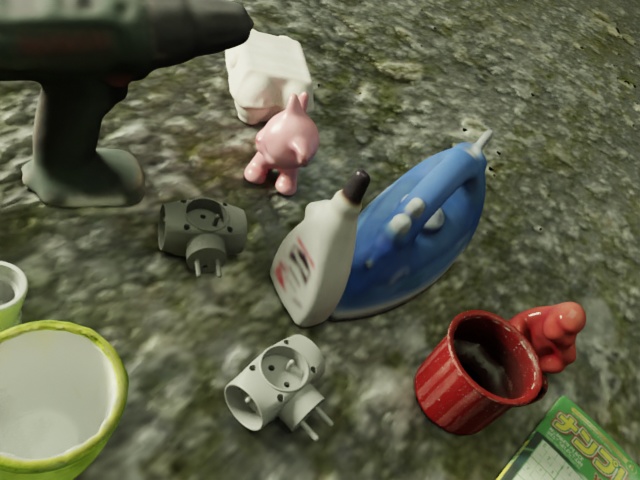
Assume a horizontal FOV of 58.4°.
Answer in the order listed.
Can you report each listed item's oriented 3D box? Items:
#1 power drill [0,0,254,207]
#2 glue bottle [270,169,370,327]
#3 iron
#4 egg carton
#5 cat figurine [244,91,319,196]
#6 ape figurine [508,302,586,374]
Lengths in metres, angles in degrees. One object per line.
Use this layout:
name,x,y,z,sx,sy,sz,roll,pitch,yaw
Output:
power drill,-0.189,-0.125,0.499,0.230,0.208,0.075,-4,52,-29
glue bottle,0.005,0.002,0.504,0.037,0.173,0.078,-15,58,-35
iron,0.103,-0.024,0.600,0.118,0.141,0.259,39,44,11
egg carton,-0.068,-0.211,0.740,0.107,0.069,0.150,4,49,-23
cat figurine,-0.033,-0.115,0.633,0.067,0.117,0.128,21,44,-7
ape figurine,0.234,0.096,0.590,0.077,0.092,0.076,39,45,11
